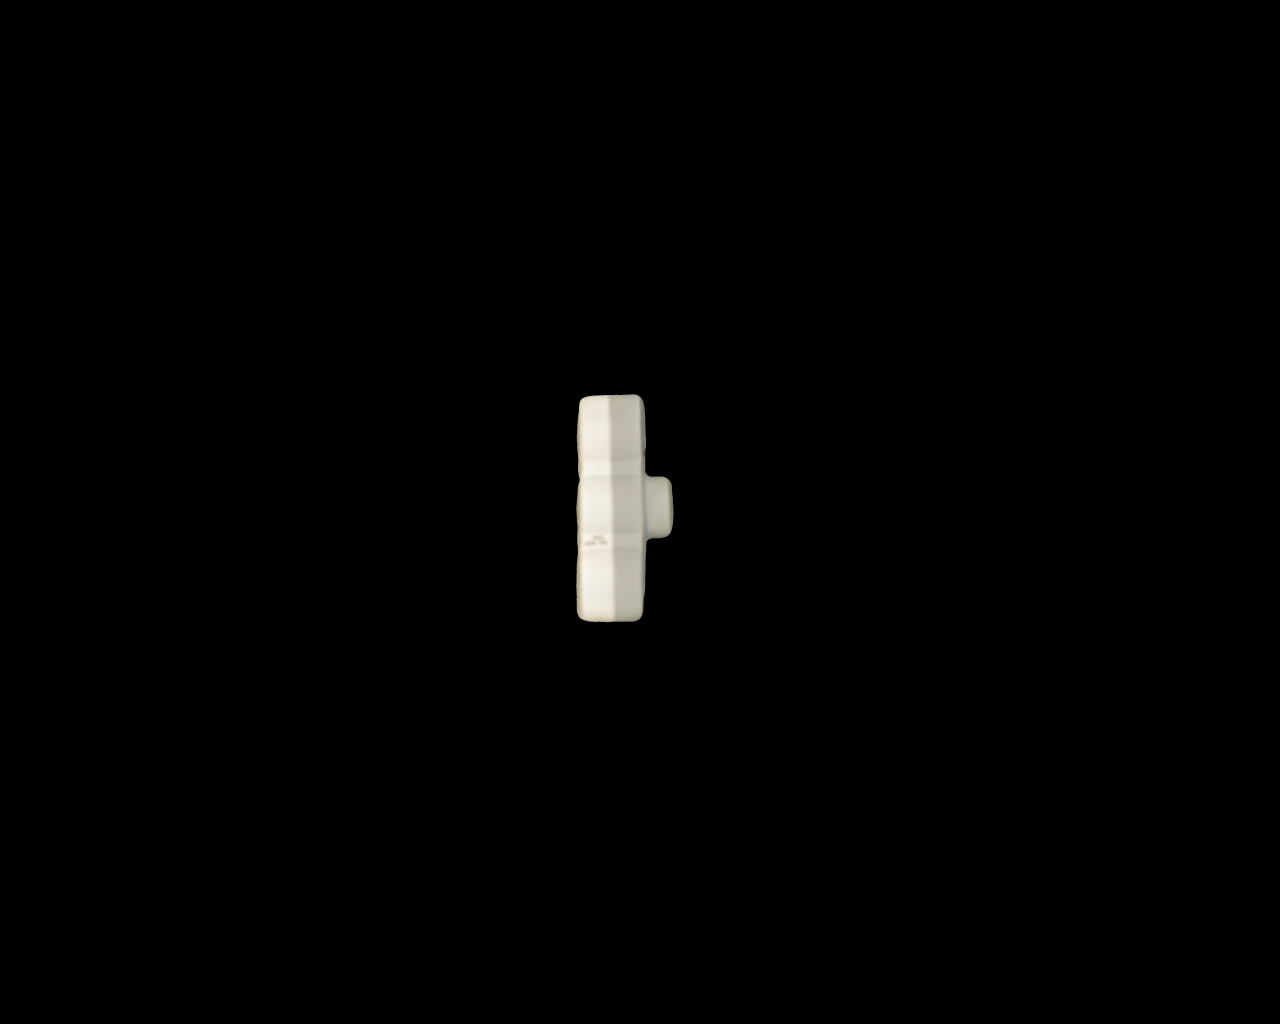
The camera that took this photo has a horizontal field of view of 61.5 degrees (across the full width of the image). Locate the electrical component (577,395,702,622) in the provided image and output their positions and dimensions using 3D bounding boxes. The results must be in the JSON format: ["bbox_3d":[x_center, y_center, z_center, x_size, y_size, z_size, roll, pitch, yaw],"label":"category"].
[{"bbox_3d":[0.001,-0.003,0.650,0.074,0.138,0.052,0,-7,0],"label":"electrical component"}]
